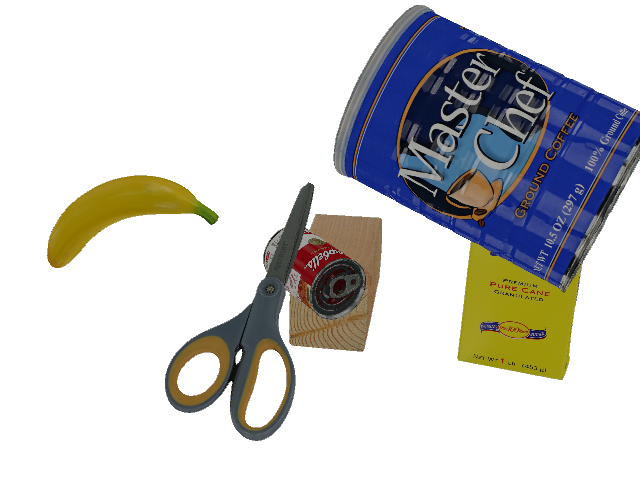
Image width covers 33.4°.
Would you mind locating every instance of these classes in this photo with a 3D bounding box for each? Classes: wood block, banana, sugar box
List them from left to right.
[{"bbox_3d":[-0.193,-0.021,0.999,0.198,0.069,0.037,-14,18,28],"label":"banana"},{"bbox_3d":[0.022,0.047,1.310,0.091,0.090,0.206,4,23,6],"label":"wood block"},{"bbox_3d":[0.169,0.022,0.884,0.093,0.176,0.048,9,25,15],"label":"sugar box"}]

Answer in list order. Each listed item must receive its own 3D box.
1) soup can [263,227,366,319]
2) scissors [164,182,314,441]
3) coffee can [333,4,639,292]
[{"bbox_3d":[-0.007,0.032,1.127,0.068,0.068,0.102,0,21,-34],"label":"soup can"},{"bbox_3d":[-0.054,0.043,0.738,0.096,0.201,0.016,-2,-34,5],"label":"scissors"},{"bbox_3d":[0.092,-0.050,0.573,0.140,0.103,0.102,29,8,14],"label":"coffee can"}]
